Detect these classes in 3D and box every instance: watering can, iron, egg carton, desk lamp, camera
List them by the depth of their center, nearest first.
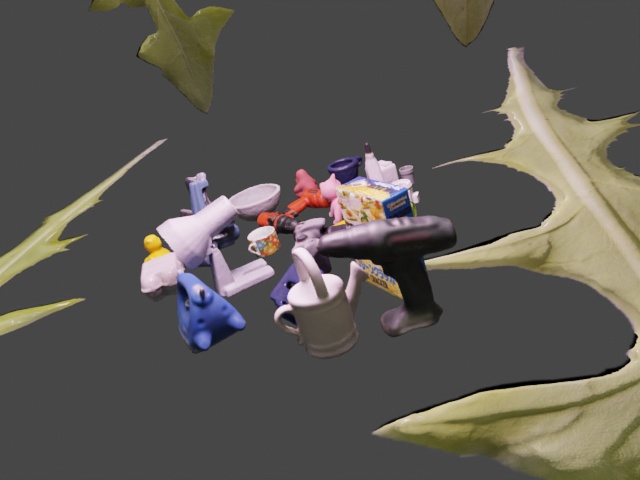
[{"bbox_3d":[0.002,0.096,0.993,0.173,0.194,0.100,-34,29,-33],"label":"watering can"},{"bbox_3d":[-0.253,0.124,1.171,0.119,0.142,0.257,-28,26,-23],"label":"iron"},{"bbox_3d":[-0.237,0.019,1.299,0.203,0.214,0.117,-25,25,-16],"label":"desk lamp"},{"bbox_3d":[0.012,0.005,1.302,0.136,0.101,0.143,-12,24,11],"label":"camera"},{"bbox_3d":[-0.390,0.090,1.429,0.107,0.069,0.150,-21,24,-8],"label":"egg carton"}]

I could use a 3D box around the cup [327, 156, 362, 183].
[{"bbox_3d":[0.085,-0.190,1.684,0.118,0.095,0.091,-31,27,-27],"label":"cup"}]

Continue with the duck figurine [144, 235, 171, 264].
[{"bbox_3d":[-0.459,0.030,1.587,0.077,0.086,0.104,-15,24,5],"label":"duck figurine"}]

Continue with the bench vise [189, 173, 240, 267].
[{"bbox_3d":[-0.296,-0.052,1.487,0.121,0.220,0.207,-11,24,14],"label":"bench vise"}]

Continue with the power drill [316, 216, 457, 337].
[{"bbox_3d":[0.128,0.055,0.978,0.229,0.209,0.075,-18,24,-2],"label":"power drill"}]

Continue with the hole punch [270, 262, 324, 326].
[{"bbox_3d":[-0.042,0.104,1.133,0.101,0.091,0.108,-31,27,-29],"label":"hole punch"}]

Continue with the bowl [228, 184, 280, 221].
[{"bbox_3d":[-0.188,-0.102,1.704,0.167,0.075,0.167,-14,24,7],"label":"bowl"}]

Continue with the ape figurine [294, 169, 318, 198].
[{"bbox_3d":[-0.046,-0.172,1.737,0.078,0.092,0.076,-25,25,-16],"label":"ape figurine"}]

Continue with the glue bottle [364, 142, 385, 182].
[{"bbox_3d":[0.143,-0.177,1.518,0.037,0.173,0.078,-18,24,-2],"label":"glue bottle"}]

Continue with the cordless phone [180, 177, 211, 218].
[{"bbox_3d":[-0.363,-0.105,1.692,0.147,0.185,0.094,8,35,45],"label":"cordless phone"}]

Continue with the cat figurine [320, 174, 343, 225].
[{"bbox_3d":[0.043,-0.115,1.521,0.067,0.118,0.127,-20,24,-6],"label":"cat figurine"}]
